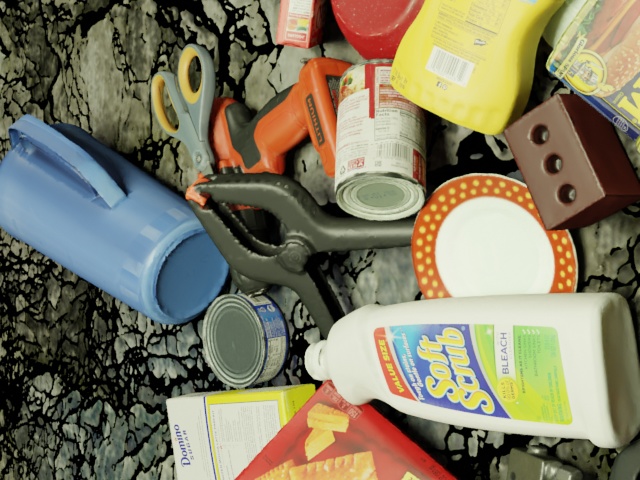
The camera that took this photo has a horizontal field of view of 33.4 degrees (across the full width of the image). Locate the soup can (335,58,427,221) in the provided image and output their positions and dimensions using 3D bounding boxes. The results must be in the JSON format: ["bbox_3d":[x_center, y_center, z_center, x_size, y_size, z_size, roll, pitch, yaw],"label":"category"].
[{"bbox_3d":[0.046,-0.074,0.794,0.069,0.068,0.102,-26,50,44],"label":"soup can"}]

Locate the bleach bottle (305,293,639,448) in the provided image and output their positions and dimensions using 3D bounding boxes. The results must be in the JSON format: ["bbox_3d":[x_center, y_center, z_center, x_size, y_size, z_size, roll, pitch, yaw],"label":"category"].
[{"bbox_3d":[0.096,0.092,0.763,0.251,0.067,0.102,-7,92,38],"label":"bleach bottle"}]

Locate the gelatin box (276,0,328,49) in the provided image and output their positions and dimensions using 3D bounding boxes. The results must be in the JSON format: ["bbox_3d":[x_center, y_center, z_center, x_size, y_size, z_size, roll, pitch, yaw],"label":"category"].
[{"bbox_3d":[-0.010,-0.193,0.855,0.030,0.089,0.073,10,103,5],"label":"gelatin box"}]

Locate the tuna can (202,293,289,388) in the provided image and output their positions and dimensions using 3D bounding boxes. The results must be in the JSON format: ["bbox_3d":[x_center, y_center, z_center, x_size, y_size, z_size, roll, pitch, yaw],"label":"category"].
[{"bbox_3d":[-0.068,0.090,0.975,0.086,0.033,0.086,6,98,45],"label":"tuna can"}]

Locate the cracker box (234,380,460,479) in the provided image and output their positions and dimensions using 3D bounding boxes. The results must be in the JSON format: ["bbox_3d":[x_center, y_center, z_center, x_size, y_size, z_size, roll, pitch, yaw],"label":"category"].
[{"bbox_3d":[0.001,0.233,0.816,0.213,0.072,0.164,-46,54,-7],"label":"cracker box"}]

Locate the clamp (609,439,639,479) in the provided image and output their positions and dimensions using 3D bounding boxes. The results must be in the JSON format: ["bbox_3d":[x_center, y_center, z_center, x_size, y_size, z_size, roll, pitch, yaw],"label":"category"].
[{"bbox_3d":[0.219,0.197,0.690,0.120,0.039,0.172,42,124,38],"label":"clamp"}]

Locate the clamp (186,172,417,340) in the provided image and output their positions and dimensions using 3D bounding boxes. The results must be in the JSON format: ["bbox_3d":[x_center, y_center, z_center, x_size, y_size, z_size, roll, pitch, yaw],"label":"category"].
[{"bbox_3d":[-0.006,0.001,0.844,0.210,0.036,0.165,36,119,0],"label":"clamp"}]

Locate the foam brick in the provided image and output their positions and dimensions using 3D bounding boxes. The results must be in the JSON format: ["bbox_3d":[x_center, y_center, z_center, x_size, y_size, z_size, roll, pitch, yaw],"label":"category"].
[{"bbox_3d":[0.168,-0.051,0.710,0.053,0.051,0.078,-35,69,42],"label":"foam brick"}]

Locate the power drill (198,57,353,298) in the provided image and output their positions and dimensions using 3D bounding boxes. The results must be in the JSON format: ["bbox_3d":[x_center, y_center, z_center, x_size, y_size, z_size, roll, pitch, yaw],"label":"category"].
[{"bbox_3d":[-0.032,-0.058,0.907,0.188,0.057,0.184,-24,77,44],"label":"power drill"}]

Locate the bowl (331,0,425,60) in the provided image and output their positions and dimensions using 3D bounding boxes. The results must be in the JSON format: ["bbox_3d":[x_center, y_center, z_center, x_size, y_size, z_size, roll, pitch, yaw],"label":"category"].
[{"bbox_3d":[0.058,-0.198,0.805,0.162,0.055,0.162,5,97,45],"label":"bowl"}]

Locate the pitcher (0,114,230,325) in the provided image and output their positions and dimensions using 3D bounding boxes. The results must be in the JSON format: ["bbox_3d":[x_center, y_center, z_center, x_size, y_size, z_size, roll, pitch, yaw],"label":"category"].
[{"bbox_3d":[-0.203,-0.021,1.028,0.243,0.148,0.145,28,107,37],"label":"pitcher"}]

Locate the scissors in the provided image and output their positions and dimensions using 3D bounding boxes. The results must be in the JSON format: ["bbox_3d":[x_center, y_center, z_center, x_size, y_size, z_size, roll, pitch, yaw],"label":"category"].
[{"bbox_3d":[-0.096,-0.090,0.925,0.202,0.016,0.096,56,129,33],"label":"scissors"}]

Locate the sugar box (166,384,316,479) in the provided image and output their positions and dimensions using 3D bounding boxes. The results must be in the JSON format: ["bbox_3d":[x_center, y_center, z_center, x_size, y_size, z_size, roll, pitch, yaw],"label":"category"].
[{"bbox_3d":[-0.069,0.184,0.979,0.177,0.048,0.093,-12,86,49],"label":"sugar box"}]

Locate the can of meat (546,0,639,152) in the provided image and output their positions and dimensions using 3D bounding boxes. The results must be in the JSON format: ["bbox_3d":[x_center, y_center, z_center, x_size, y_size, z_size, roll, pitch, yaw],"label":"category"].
[{"bbox_3d":[0.200,-0.120,0.653,0.084,0.057,0.102,44,124,16],"label":"can of meat"}]

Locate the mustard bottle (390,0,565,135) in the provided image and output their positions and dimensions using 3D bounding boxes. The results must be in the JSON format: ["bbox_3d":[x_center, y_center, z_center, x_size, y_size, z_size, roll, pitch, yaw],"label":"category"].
[{"bbox_3d":[0.119,-0.174,0.713,0.096,0.058,0.192,31,118,26],"label":"mustard bottle"}]
